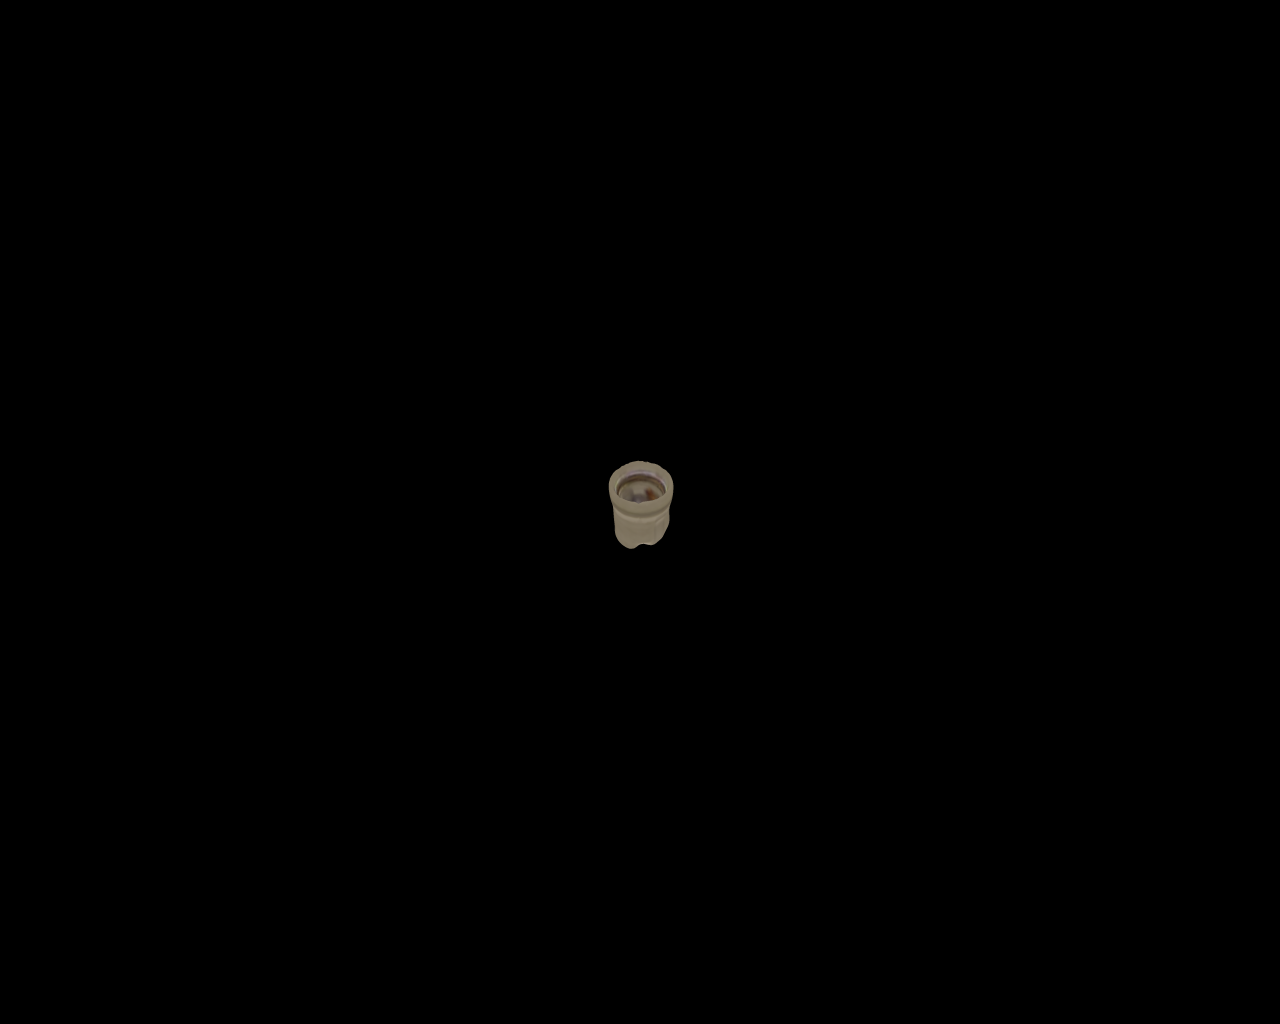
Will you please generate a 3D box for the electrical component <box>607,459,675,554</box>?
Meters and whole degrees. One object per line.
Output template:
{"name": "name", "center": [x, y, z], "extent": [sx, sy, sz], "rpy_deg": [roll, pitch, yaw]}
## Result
{"name": "electrical component", "center": [0.001, -0.003, 0.650], "extent": [0.040, 0.040, 0.046], "rpy_deg": [0, -45, 0]}
